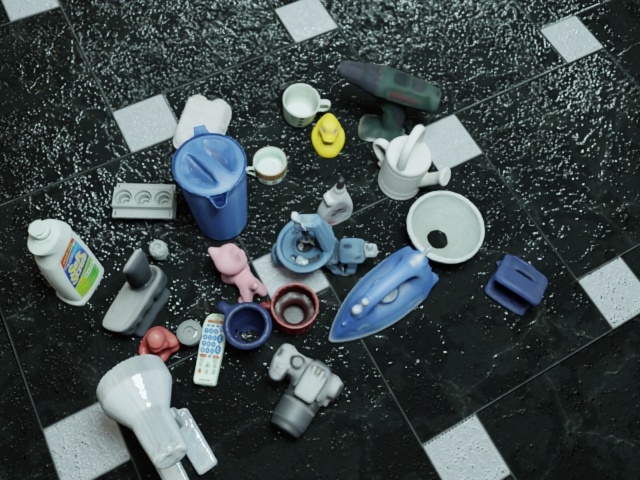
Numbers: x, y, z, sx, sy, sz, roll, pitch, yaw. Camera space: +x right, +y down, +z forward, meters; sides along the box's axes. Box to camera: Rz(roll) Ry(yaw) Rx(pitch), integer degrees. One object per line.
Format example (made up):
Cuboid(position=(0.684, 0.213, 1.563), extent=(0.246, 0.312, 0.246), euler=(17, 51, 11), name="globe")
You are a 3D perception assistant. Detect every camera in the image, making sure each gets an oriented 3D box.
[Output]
Cuboid(position=(-0.045, 0.284, 1.063), extent=(0.143, 0.101, 0.137), euler=(30, 68, 9), name="camera")

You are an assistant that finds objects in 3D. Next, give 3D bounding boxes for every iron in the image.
Cuboid(position=(0.123, 0.106, 1.129), extent=(0.259, 0.141, 0.118), euler=(-37, 74, -18), name="iron")

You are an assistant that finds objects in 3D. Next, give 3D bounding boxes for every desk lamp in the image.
Cuboid(position=(-0.271, 0.313, 0.972), extent=(0.118, 0.213, 0.203), euler=(-32, 73, -16), name="desk lamp")

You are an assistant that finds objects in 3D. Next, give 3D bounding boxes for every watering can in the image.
Cuboid(position=(0.195, -0.171, 1.225), extent=(0.173, 0.194, 0.101), euler=(12, 66, 1), name="watering can")

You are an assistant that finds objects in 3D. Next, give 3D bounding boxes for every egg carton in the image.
Cuboid(position=(-0.264, -0.257, 1.296), extent=(0.107, 0.069, 0.150), euler=(12, 66, 1), name="egg carton")

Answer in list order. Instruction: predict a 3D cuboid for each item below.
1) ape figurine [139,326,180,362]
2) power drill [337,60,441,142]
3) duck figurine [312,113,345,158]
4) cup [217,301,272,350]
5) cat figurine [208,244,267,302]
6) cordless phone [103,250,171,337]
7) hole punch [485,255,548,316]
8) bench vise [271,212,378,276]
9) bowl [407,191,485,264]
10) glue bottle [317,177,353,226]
Cuboid(position=(-0.307, 0.196, 1.086), extent=(0.078, 0.092, 0.076), euler=(-6, 67, -6), name="ape figurine")
Cuboid(position=(0.142, -0.302, 1.270), extent=(0.229, 0.208, 0.075), euler=(10, 66, 0), name="power drill")
Cuboid(position=(0.021, -0.251, 1.306), extent=(0.077, 0.086, 0.104), euler=(3, 66, -3), name="duck figurine")
Cuboid(position=(-0.149, 0.168, 1.108), extent=(0.117, 0.095, 0.092), euler=(35, 69, 11), name="cup")
Cuboid(position=(-0.163, 0.060, 1.141), extent=(0.067, 0.118, 0.127), euler=(-38, 74, -18), name="cat figurine")
Cuboid(position=(-0.358, 0.097, 1.074), extent=(0.094, 0.185, 0.148), euler=(21, 67, 6), name="cordless phone")
Cuboid(position=(0.411, 0.084, 1.187), extent=(0.108, 0.091, 0.101), euler=(33, 69, 10), name="hole punch")
Cuboid(position=(0.007, -0.007, 1.127), extent=(0.207, 0.220, 0.121), euler=(-12, 68, -9), name="bench vise")
Cuboid(position=(0.262, -0.017, 1.229), extent=(0.167, 0.075, 0.167), euler=(2, 67, -3), name="bowl")
Cuboid(position=(0.035, -0.083, 1.187), extent=(0.078, 0.173, 0.037), euler=(-24, 70, -13), name="glue bottle")
